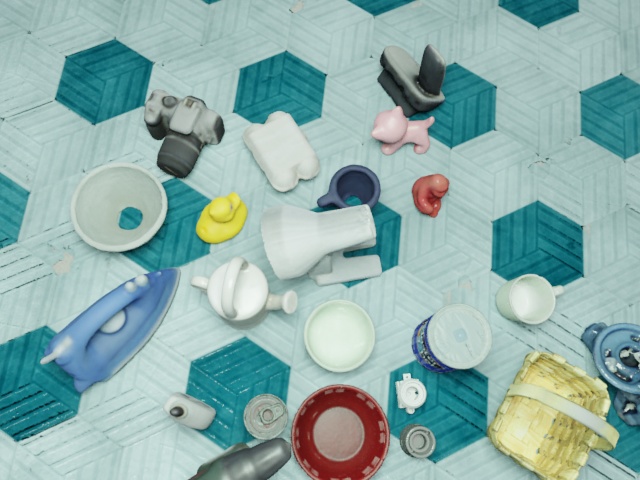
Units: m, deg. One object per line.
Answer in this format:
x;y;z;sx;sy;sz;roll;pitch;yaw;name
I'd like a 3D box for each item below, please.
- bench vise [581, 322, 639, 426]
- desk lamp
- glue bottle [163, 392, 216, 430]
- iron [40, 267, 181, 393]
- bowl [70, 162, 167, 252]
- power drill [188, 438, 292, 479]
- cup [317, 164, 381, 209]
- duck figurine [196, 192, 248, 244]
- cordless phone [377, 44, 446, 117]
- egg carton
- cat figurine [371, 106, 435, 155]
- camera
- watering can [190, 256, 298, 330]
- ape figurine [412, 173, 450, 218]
0.538;0.214;0.919;0.121;0.220;0.207;-42;80;-12;bench vise
0.009;0.003;0.959;0.203;0.213;0.118;-10;75;-5;desk lamp
-0.211;0.267;0.895;0.078;0.173;0.037;27;75;6;glue bottle
-0.341;0.124;0.947;0.118;0.141;0.258;41;77;9;iron
-0.353;-0.051;1.030;0.167;0.075;0.167;1;74;-2;bowl
-0.143;0.359;0.854;0.230;0.208;0.075;-30;77;-10;power drill
0.049;-0.074;1.044;0.118;0.095;0.091;-22;76;-8;cup
-0.180;-0.045;1.030;0.105;0.086;0.077;-42;80;-12;duck figurine
0.182;-0.330;1.076;0.094;0.185;0.147;-37;79;-11;cordless phone
-0.071;-0.167;1.078;0.107;0.069;0.150;-32;78;-10;egg carton
0.153;-0.211;1.075;0.128;0.118;0.067;-6;74;-4;cat figurine
-0.266;-0.196;1.062;0.143;0.101;0.137;19;74;3;camera
-0.125;0.084;0.940;0.173;0.194;0.101;-8;74;-4;watering can
0.210;-0.093;1.058;0.078;0.092;0.076;-34;78;-11;ape figurine
